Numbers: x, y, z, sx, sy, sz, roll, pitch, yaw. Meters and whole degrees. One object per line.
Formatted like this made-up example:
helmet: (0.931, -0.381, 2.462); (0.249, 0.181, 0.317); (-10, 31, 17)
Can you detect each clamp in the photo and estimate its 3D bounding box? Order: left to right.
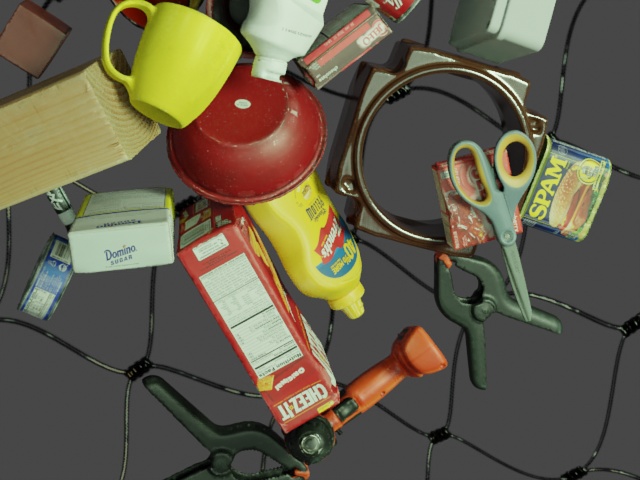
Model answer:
clamp: (-0.118, 0.250, 1.185); (0.209, 0.036, 0.165); (17, 102, -12)
clamp: (0.174, 0.083, 1.181); (0.171, 0.039, 0.120); (43, 90, -12)

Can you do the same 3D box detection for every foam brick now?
foam brick: (-0.276, -0.194, 1.026); (0.051, 0.078, 0.053); (33, 98, -16)

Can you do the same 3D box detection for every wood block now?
wood block: (-0.270, -0.096, 1.010); (0.206, 0.090, 0.091); (-18, 108, 20)

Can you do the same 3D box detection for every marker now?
marker: (-0.271, -0.046, 1.096); (0.020, 0.020, 0.121); (-26, 107, 0)

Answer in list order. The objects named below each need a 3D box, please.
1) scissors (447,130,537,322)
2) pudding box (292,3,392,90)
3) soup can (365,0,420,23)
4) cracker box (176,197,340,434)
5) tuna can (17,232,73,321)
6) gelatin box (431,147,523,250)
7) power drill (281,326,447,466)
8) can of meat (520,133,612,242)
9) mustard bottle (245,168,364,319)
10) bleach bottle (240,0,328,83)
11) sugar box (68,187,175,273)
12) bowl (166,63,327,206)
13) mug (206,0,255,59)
scissors: (0.195, -0.022, 1.049); (0.096, 0.016, 0.201); (-34, 109, 0)
pudding box: (0.017, -0.192, 1.048); (0.090, 0.113, 0.039); (-37, 106, 3)
soup can: (0.055, -0.272, 1.057); (0.102, 0.068, 0.068); (33, 98, -14)
cracker box: (-0.063, 0.064, 1.078); (0.072, 0.164, 0.213); (-29, 106, 2)
tuna can: (-0.274, 0.038, 1.083); (0.033, 0.086, 0.086); (26, 100, -15)
gelatin box: (0.156, -0.042, 1.061); (0.073, 0.030, 0.089); (-15, 107, -5)
power drill: (0.042, 0.165, 1.120); (0.187, 0.184, 0.057); (-35, 88, -5)
can of meat: (0.254, -0.056, 1.146); (0.083, 0.057, 0.102); (17, 102, -15)
mustard bottle: (-0.007, 0.001, 1.108); (0.058, 0.096, 0.191); (-17, 112, 35)
bleach bottle: (-0.028, -0.269, 0.958); (0.102, 0.068, 0.251); (7, 100, -34)
sugar box: (-0.188, -0.012, 1.034); (0.093, 0.176, 0.048); (-6, 106, -5)
bowl: (-0.074, -0.116, 1.039); (0.162, 0.055, 0.162); (-1, 64, 2)
mug: (-0.060, -0.237, 1.042); (0.093, 0.081, 0.117); (34, 98, -14)
